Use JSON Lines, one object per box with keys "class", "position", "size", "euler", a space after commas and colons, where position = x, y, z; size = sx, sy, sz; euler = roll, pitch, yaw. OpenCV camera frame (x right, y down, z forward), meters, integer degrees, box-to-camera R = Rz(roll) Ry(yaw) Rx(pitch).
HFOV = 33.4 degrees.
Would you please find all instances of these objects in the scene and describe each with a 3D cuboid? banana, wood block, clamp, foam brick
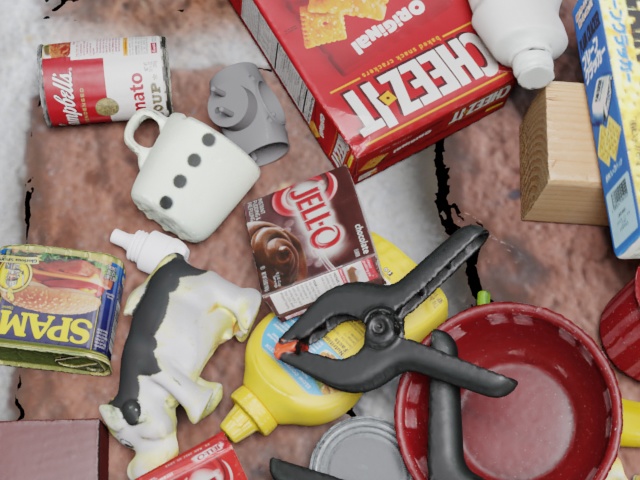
{"class": "banana", "position": [0.195, 0.115, 0.830], "size": [0.198, 0.037, 0.069], "euler": [33, 72, 7]}
{"class": "wood block", "position": [0.274, -0.065, 0.868], "size": [0.206, 0.090, 0.091], "euler": [4, 70, -2]}
{"class": "clamp", "position": [0.081, 0.173, 0.727], "size": [0.164, 0.036, 0.210], "euler": [-46, 60, 2]}
{"class": "clamp", "position": [0.051, 0.053, 0.748], "size": [0.172, 0.039, 0.120], "euler": [-4, 67, 18]}
{"class": "foam brick", "position": [-0.196, 0.161, 0.781], "size": [0.078, 0.053, 0.051], "euler": [-1, 72, -3]}

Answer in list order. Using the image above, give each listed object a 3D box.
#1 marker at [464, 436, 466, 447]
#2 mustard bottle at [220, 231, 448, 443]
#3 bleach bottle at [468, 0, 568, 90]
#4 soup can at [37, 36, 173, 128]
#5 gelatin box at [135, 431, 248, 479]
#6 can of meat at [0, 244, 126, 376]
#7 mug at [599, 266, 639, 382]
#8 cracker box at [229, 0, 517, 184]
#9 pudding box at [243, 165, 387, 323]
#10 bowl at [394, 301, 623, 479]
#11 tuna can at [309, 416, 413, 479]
{"class": "marker", "position": [0.102, 0.177, 0.813], "size": [0.020, 0.020, 0.121], "euler": [18, 71, 2]}
{"class": "mustard bottle", "position": [0.001, 0.084, 0.815], "size": [0.191, 0.058, 0.096], "euler": [-41, 66, -15]}
{"class": "bleach bottle", "position": [0.163, -0.227, 0.888], "size": [0.102, 0.068, 0.251], "euler": [11, 54, -24]}
{"class": "soup can", "position": [-0.174, -0.130, 0.873], "size": [0.102, 0.068, 0.068], "euler": [-5, 72, -6]}
{"class": "gelatin box", "position": [-0.082, 0.193, 0.766], "size": [0.073, 0.030, 0.089], "euler": [-26, 112, -12]}
{"class": "can of meat", "position": [-0.203, 0.053, 0.816], "size": [0.102, 0.057, 0.084], "euler": [7, 68, -2]}
{"class": "mug", "position": [0.276, 0.070, 0.819], "size": [0.093, 0.082, 0.117], "euler": [-36, 75, -27]}
{"class": "cracker box", "position": [0.041, -0.177, 0.901], "size": [0.164, 0.072, 0.214], "euler": [-28, 76, -13]}
{"class": "pudding box", "position": [-0.006, 0.001, 0.821], "size": [0.090, 0.039, 0.113], "euler": [-22, 44, 6]}
{"class": "bowl", "position": [0.138, 0.129, 0.775], "size": [0.162, 0.055, 0.162], "euler": [-5, 73, 18]}
{"class": "tuna can", "position": [0.033, 0.177, 0.800], "size": [0.086, 0.034, 0.086], "euler": [1, 71, -3]}
